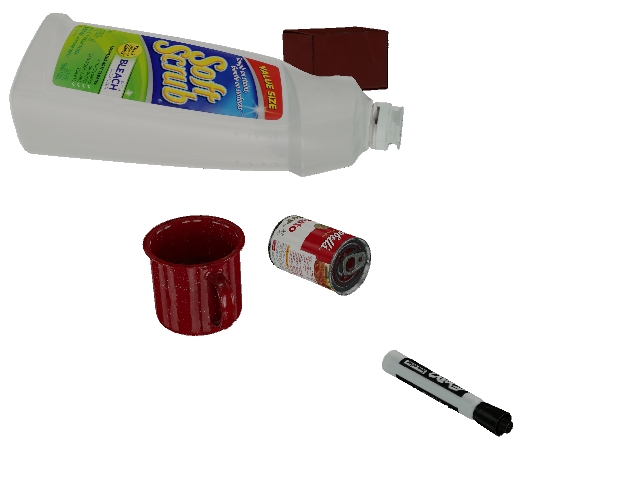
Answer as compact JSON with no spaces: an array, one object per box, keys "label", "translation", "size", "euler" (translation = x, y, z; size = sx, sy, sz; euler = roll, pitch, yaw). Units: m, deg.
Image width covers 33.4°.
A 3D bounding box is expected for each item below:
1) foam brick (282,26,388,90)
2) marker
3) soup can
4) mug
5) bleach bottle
[{"label":"foam brick","translation":[0.013,-0.155,0.918],"size":[0.078,0.051,0.053],"euler":[-8,18,-28]},{"label":"marker","translation":[0.095,0.114,0.802],"size":[0.020,0.020,0.121],"euler":[0,19,-44]},{"label":"soup can","translation":[-0.002,0.016,1.223],"size":[0.102,0.068,0.068],"euler":[21,14,40]},{"label":"mug","translation":[-0.108,0.039,0.979],"size":[0.093,0.081,0.117],"euler":[-18,35,-27]},{"label":"bleach bottle","translation":[-0.070,-0.093,0.712],"size":[0.251,0.102,0.068],"euler":[6,-41,6]}]
